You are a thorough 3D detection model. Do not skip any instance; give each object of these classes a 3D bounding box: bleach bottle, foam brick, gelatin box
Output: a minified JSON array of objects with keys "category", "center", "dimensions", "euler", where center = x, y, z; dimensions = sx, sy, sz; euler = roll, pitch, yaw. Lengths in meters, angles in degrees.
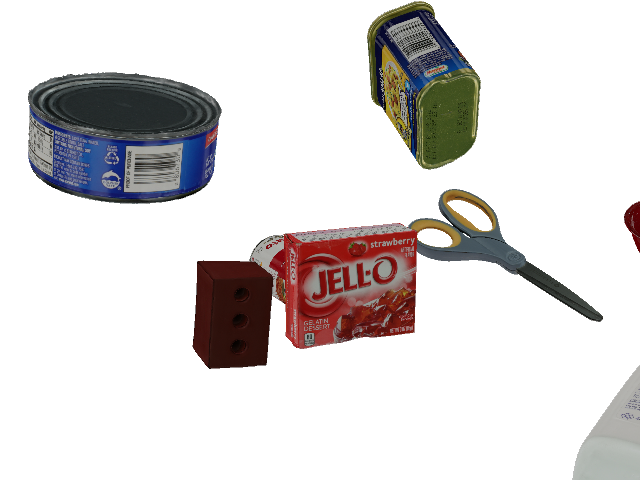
[{"category":"bleach bottle","center":[0.243,0.098,0.648],"dimensions":[0.103,0.068,0.250],"euler":[18,29,29]},{"category":"foam brick","center":[-0.073,0.060,0.882],"dimensions":[0.052,0.078,0.051],"euler":[-1,14,-21]},{"category":"gelatin box","center":[0.020,0.030,0.717],"dimensions":[0.089,0.073,0.030],"euler":[-6,15,-21]}]

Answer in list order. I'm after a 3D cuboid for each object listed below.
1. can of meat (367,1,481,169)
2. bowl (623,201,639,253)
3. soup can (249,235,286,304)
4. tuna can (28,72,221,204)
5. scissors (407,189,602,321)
[{"category":"can of meat","center":[0.081,-0.118,0.826],"dimensions":[0.057,0.084,0.102],"euler":[-21,-35,-10]},{"category":"bowl","center":[0.407,0.006,1.147],"dimensions":[0.162,0.055,0.162],"euler":[-1,26,0]},{"category":"soup can","center":[-0.030,0.038,1.189],"dimensions":[0.068,0.068,0.102],"euler":[0,14,-28]},{"category":"tuna can","center":[-0.089,-0.048,0.486],"dimensions":[0.086,0.034,0.086],"euler":[7,25,-3]},{"category":"scissors","center":[0.151,0.021,0.949],"dimensions":[0.096,0.016,0.202],"euler":[-21,45,-15]}]
